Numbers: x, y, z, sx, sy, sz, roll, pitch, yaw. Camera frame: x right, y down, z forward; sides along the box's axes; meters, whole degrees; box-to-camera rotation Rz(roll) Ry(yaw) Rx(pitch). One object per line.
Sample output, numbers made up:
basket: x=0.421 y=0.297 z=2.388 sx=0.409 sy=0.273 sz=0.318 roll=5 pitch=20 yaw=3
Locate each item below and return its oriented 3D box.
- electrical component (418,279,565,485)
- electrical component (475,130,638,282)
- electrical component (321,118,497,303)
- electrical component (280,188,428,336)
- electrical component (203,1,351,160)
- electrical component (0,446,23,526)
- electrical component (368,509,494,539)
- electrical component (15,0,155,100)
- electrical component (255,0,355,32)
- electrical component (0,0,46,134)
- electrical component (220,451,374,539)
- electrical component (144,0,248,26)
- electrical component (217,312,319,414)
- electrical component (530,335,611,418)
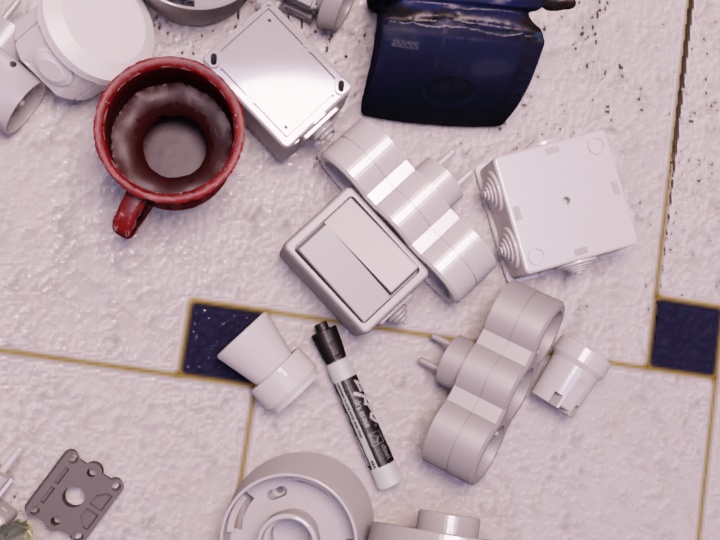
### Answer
electrical component: x=0.076 y=0.068 z=0.733 sx=0.074 sy=0.052 sz=0.138 roll=26 pitch=82 yaw=21
electrical component: x=0.138 y=-0.045 z=0.751 sx=0.100 sy=0.048 sz=0.099 roll=-15 pitch=86 yaw=-8
electrical component: x=0.045 y=-0.052 z=0.738 sx=0.074 sy=0.052 sz=0.138 roll=-43 pitch=91 yaw=-9
electrical component: x=0.000 y=0.000 z=0.723 sx=0.062 sy=0.061 sz=0.096 roll=-43 pitch=91 yaw=-9
electrical component: x=-0.052 y=-0.120 z=0.726 sx=0.062 sy=0.061 sz=0.096 roll=-44 pitch=91 yaw=-9
electrical component: x=-0.248 y=0.138 z=0.685 sx=0.066 sy=0.047 sz=0.076 roll=38 pitch=82 yaw=-3
electrical component: x=0.054 y=0.187 z=0.693 sx=0.108 sy=0.108 sz=0.060 roll=10 pitch=78 yaw=-6
electrical component: x=-0.180 y=-0.154 z=0.701 sx=0.080 sy=0.051 sz=0.080 roll=17 pitch=65 yaw=-40
electrical component: x=-0.033 y=-0.196 z=0.744 sx=0.055 sy=0.048 sz=0.066 roll=27 pitch=82 yaw=3
electrical component: x=-0.242 y=-0.144 z=0.713 sx=0.077 sy=0.043 sz=0.079 roll=36 pitch=81 yaw=-3
electrical component: x=-0.042 y=0.174 z=0.713 sx=0.099 sy=0.064 sz=0.099 roll=0 pitch=90 yaw=5
electrical component: x=-0.113 y=-0.216 z=0.725 sx=0.099 sy=0.064 sz=0.099 roll=1 pitch=85 yaw=-7
electrical component: x=-0.061 y=0.062 z=0.718 sx=0.045 sy=0.045 sz=0.055 roll=-43 pitch=92 yaw=-9
electrical component: x=0.145 y=0.074 z=0.747 sx=0.040 sy=0.040 sz=0.046 roll=33 pitch=87 yaw=-3
